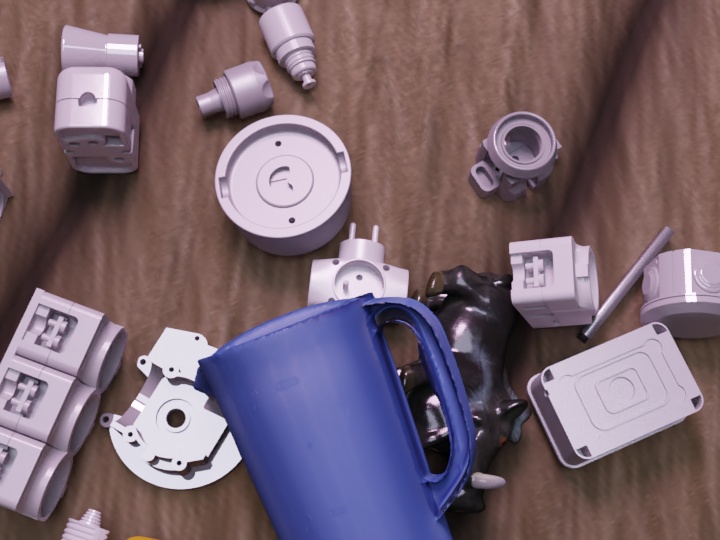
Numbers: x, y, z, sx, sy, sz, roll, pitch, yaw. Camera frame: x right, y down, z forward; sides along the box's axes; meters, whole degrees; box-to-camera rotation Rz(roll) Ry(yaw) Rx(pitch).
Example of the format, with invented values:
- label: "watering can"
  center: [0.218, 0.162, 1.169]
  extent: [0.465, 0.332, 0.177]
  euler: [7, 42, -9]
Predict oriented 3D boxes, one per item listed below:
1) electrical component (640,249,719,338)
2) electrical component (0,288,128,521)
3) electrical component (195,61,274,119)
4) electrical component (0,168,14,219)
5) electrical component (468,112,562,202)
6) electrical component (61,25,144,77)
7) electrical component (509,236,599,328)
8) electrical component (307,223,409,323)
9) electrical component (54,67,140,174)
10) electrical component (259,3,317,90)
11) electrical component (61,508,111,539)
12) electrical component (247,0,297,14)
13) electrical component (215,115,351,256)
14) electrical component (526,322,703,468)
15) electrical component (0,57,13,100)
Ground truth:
- label: "electrical component"
  center: [0.264, 0.020, 0.854]
  extent: [0.080, 0.080, 0.051]
  euler: [6, 68, -1]
- label: "electrical component"
  center: [-0.232, 0.102, 0.795]
  extent: [0.062, 0.089, 0.150]
  euler: [20, 73, 3]
- label: "electrical component"
  center: [-0.106, -0.147, 0.902]
  extent: [0.062, 0.043, 0.043]
  euler: [-21, 76, -8]
- label: "electrical component"
  center: [-0.321, -0.055, 0.862]
  extent: [0.064, 0.042, 0.081]
  euler: [14, 73, 3]
- label: "electrical component"
  center: [0.131, -0.096, 0.893]
  extent: [0.078, 0.057, 0.058]
  euler: [-30, 77, -11]
- label: "electrical component"
  center: [-0.216, -0.182, 0.908]
  extent: [0.065, 0.044, 0.044]
  euler: [2, 73, -8]
- label: "electrical component"
  center: [0.154, 0.011, 0.837]
  extent: [0.056, 0.089, 0.050]
  euler: [-6, 72, 19]
- label: "electrical component"
  center: [0.000, 0.000, 0.863]
  extent: [0.077, 0.044, 0.079]
  euler: [6, 72, -1]
- label: "electrical component"
  center: [-0.209, -0.122, 0.861]
  extent: [0.054, 0.095, 0.059]
  euler: [0, 73, -3]
- label: "electrical component"
  center: [-0.057, -0.191, 0.919]
  extent: [0.040, 0.040, 0.078]
  euler: [-21, 76, -9]
- label: "electrical component"
  center: [-0.209, 0.215, 0.786]
  extent: [0.043, 0.043, 0.081]
  euler: [18, 73, 2]
- label: "electrical component"
  center: [-0.077, -0.253, 0.926]
  extent: [0.048, 0.062, 0.048]
  euler: [1, 74, -3]
- label: "electrical component"
  center: [-0.058, -0.063, 0.867]
  extent: [0.108, 0.060, 0.108]
  euler: [-2, 68, 5]
- label: "electrical component"
  center: [0.196, 0.098, 0.837]
  extent: [0.113, 0.057, 0.078]
  euler: [-21, 75, -10]
- label: "electrical component"
  center: [-0.317, -0.156, 0.895]
  extent: [0.046, 0.040, 0.040]
  euler: [-14, 74, -13]
